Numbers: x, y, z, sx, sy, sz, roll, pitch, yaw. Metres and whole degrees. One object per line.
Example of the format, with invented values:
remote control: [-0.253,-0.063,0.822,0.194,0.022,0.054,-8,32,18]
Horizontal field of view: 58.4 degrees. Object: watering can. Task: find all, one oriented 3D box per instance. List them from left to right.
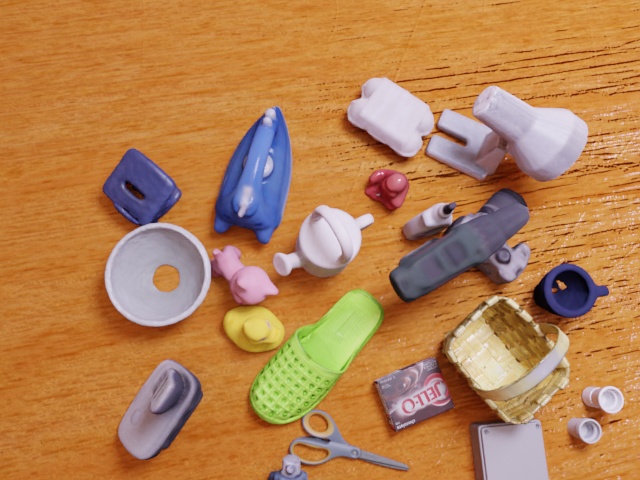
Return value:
watering can: [0.010,0.005,0.920,0.101,0.194,0.173,39,78,2]

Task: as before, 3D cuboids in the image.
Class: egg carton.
egg carton: [0.129,-0.223,1.037,0.150,0.069,0.107,32,78,1]

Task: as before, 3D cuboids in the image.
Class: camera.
camera: [0.316,-0.015,1.002,0.143,0.100,0.137,42,79,3]

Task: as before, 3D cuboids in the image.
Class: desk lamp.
desk lamp: [0.311,-0.174,0.973,0.203,0.213,0.118,24,78,-1]

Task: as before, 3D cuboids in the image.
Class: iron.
iron: [-0.102,-0.132,0.960,0.118,0.141,0.258,13,79,-3]

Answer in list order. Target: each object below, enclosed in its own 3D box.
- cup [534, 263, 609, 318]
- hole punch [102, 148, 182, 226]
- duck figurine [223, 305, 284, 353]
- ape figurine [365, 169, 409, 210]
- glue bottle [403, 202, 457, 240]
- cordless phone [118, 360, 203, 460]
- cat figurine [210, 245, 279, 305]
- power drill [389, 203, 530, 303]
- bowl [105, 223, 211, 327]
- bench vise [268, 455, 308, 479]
cup: [0.427,0.092,0.997,0.118,0.095,0.092,0,80,-6]
hole punch: [-0.298,-0.082,0.957,0.108,0.091,0.101,40,79,2]
duck figurine: [-0.109,0.144,0.938,0.104,0.086,0.077,20,78,-2]
ape figurine: [0.126,-0.094,1.002,0.076,0.092,0.078,-18,82,-8]
glue bottle: [0.194,-0.037,0.957,0.078,0.173,0.037,-19,82,-9]
cordless phone: [-0.247,0.257,0.853,0.094,0.185,0.148,30,78,1]
cat figurine: [-0.129,0.060,0.935,0.128,0.117,0.067,44,79,3]
power drill: [0.207,0.025,0.929,0.230,0.208,0.075,-32,84,-10]
bowl: [-0.260,0.061,0.943,0.167,0.074,0.167,1,80,-6]
bench vise: [-0.053,0.431,0.823,0.121,0.219,0.207,-17,82,-8]
